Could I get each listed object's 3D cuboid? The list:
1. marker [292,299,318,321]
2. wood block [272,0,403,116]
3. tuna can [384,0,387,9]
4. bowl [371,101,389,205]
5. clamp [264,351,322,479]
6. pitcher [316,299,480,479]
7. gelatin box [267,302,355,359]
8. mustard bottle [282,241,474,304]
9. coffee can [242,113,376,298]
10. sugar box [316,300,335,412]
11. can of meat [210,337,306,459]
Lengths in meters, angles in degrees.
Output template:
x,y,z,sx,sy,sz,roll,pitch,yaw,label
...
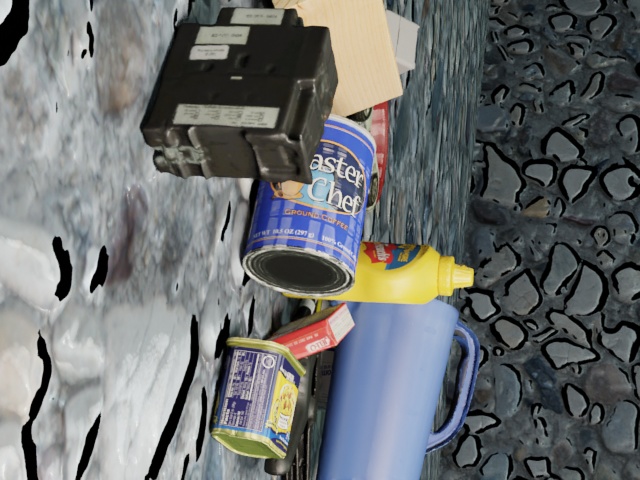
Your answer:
x,y,z,sx,sy,sz,roll,pitch,yaw,label
-0.010,0.062,1.189,0.121,0.020,0.020,-67,157,-57,marker
0.011,-0.203,0.984,0.206,0.091,0.090,63,8,-66,wood block
0.064,-0.287,1.386,0.086,0.034,0.086,4,90,-78,tuna can
0.044,-0.123,1.292,0.162,0.055,0.162,4,90,-77,bowl
-0.022,0.190,1.130,0.164,0.036,0.210,83,13,-50,clamp
0.078,0.181,1.178,0.144,0.149,0.243,36,63,-61,pitcher
-0.011,0.095,1.060,0.030,0.073,0.089,67,15,-3,gelatin box
0.061,0.033,1.100,0.096,0.192,0.058,-52,144,-68,mustard bottle
-0.008,-0.032,0.974,0.103,0.103,0.140,69,27,-61,coffee can
0.019,0.114,1.277,0.093,0.048,0.176,56,43,-70,sugar box
-0.054,0.140,0.928,0.102,0.057,0.084,63,35,-65,can of meat
